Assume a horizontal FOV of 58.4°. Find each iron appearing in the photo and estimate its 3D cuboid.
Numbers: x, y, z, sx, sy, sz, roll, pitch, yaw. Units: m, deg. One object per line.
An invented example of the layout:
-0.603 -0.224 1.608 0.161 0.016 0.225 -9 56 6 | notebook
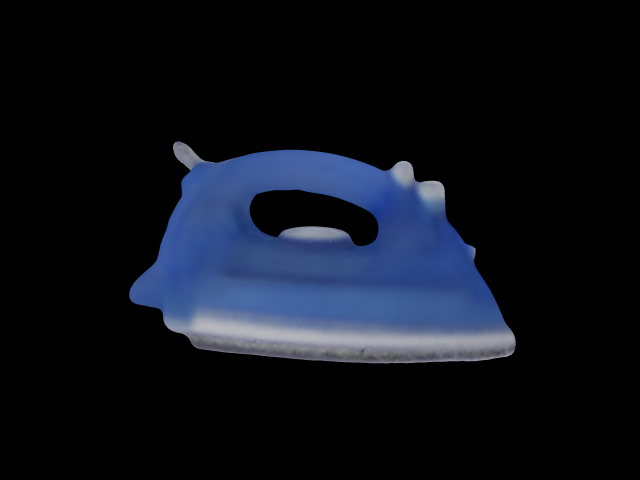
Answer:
0.004 0.001 0.400 0.257 0.141 0.119 2 7 14 | iron
